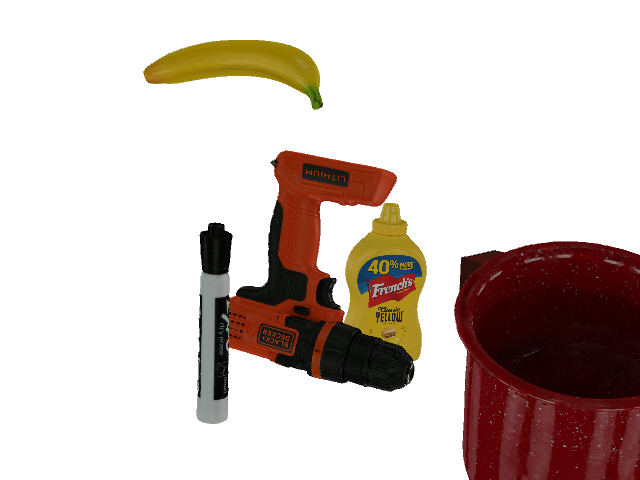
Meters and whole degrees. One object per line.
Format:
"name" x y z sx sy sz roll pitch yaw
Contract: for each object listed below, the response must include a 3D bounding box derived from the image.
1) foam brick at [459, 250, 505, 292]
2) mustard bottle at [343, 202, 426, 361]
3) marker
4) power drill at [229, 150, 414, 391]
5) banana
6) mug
"foam brick" 0.173 0.055 1.062 0.051 0.078 0.053 -12 19 -36
"mustard bottle" 0.077 0.050 1.265 0.096 0.192 0.058 0 14 -13
"marker" -0.063 0.049 0.629 0.020 0.121 0.020 3 15 -1
"power drill" 0.008 0.025 0.919 0.185 0.187 0.057 14 1 18
"banana" -0.081 -0.176 1.077 0.198 0.037 0.069 10 44 20
"mug" 0.109 0.061 0.408 0.117 0.081 0.093 7 38 13
